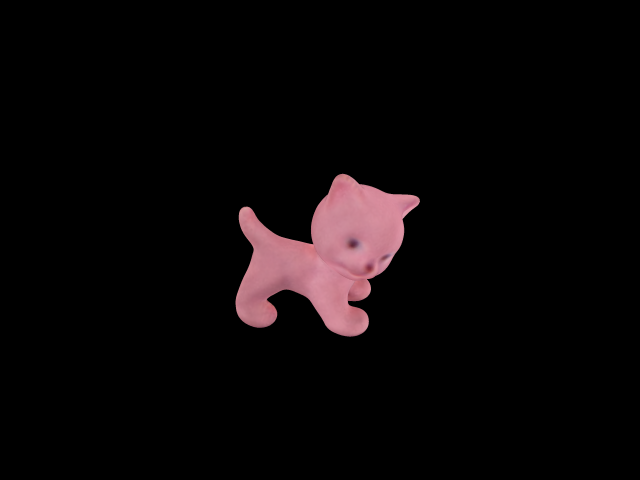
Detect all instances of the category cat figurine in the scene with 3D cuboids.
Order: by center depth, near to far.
[{"bbox_3d":[0.004,0.001,0.400,0.127,0.118,0.067,3,33,5],"label":"cat figurine"}]
